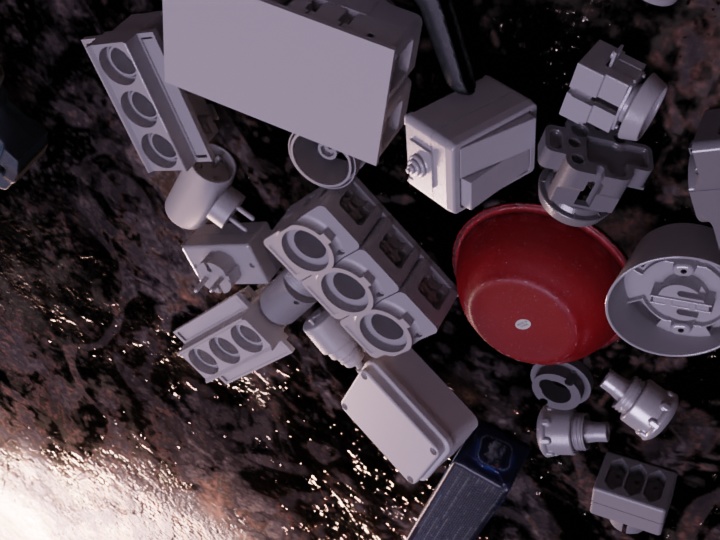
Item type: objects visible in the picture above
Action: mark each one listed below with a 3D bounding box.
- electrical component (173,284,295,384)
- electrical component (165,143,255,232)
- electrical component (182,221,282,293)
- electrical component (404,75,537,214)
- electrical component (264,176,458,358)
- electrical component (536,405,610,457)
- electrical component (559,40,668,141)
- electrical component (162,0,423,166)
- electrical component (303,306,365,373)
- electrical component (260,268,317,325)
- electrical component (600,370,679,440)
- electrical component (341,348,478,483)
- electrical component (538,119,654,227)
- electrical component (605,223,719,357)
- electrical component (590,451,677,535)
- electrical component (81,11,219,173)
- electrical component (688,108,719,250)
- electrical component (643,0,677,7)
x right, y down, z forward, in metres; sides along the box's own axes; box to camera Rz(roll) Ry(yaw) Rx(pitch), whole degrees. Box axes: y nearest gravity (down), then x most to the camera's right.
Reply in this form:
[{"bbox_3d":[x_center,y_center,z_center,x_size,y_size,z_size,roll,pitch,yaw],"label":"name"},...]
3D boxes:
[{"bbox_3d":[-0.121,0.061,1.075,0.078,0.063,0.121,47,138,-14],"label":"electrical component"},{"bbox_3d":[-0.130,-0.064,0.974,0.079,0.044,0.077,37,139,-3],"label":"electrical component"},{"bbox_3d":[-0.127,-0.004,1.007,0.083,0.075,0.047,-1,128,34],"label":"electrical component"},{"bbox_3d":[0.077,-0.086,0.768,0.061,0.096,0.061,40,148,39],"label":"electrical component"},{"bbox_3d":[0.000,0.000,0.938,0.150,0.061,0.089,47,138,-14],"label":"electrical component"},{"bbox_3d":[0.192,0.145,0.966,0.062,0.048,0.048,-3,128,26],"label":"electrical component"},{"bbox_3d":[0.172,-0.118,0.725,0.055,0.048,0.066,31,140,16],"label":"electrical component"},{"bbox_3d":[-0.053,-0.168,0.812,0.186,0.060,0.105,23,138,13],"label":"electrical component"},{"bbox_3d":[-0.021,0.067,1.032,0.040,0.040,0.078,-19,117,43],"label":"electrical component"},{"bbox_3d":[-0.057,0.016,1.004,0.043,0.043,0.081,41,139,-7],"label":"electrical component"},{"bbox_3d":[0.232,0.109,0.905,0.062,0.048,0.048,36,140,8],"label":"electrical component"},{"bbox_3d":[0.045,0.135,1.017,0.113,0.057,0.078,47,141,15],"label":"electrical component"},{"bbox_3d":[0.161,-0.068,0.768,0.078,0.058,0.057,11,142,-5],"label":"electrical component"},{"bbox_3d":[0.239,0.016,0.795,0.099,0.064,0.099,18,137,18],"label":"electrical component"},{"bbox_3d":[0.250,0.217,0.993,0.066,0.047,0.076,15,136,21],"label":"electrical component"},{"bbox_3d":[-0.170,-0.150,0.904,0.079,0.063,0.121,2,130,32],"label":"electrical component"},{"bbox_3d":[0.256,-0.061,0.720,0.056,0.050,0.089,-3,127,35],"label":"electrical component"},{"bbox_3d":[0.139,-0.207,0.655,0.138,0.052,0.073,36,139,-2],"label":"electrical component"}]
